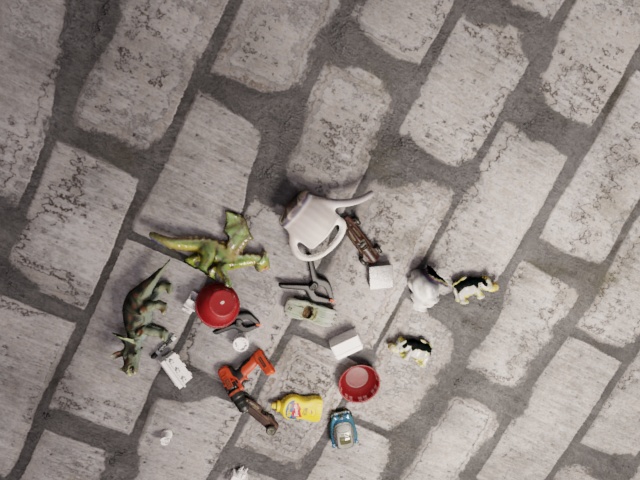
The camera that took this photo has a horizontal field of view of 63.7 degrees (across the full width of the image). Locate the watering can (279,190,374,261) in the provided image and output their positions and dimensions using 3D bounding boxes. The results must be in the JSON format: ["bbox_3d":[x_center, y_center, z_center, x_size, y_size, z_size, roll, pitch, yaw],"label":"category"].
[{"bbox_3d":[0.005,-0.089,1.774,0.223,0.105,0.346,39,97,-13],"label":"watering can"}]

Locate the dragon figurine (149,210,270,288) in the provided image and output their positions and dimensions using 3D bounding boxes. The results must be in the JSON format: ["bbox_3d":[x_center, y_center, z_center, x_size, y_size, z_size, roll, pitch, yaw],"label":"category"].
[{"bbox_3d":[-0.350,0.009,1.775,0.407,0.122,0.245,36,79,-15],"label":"dragon figurine"}]

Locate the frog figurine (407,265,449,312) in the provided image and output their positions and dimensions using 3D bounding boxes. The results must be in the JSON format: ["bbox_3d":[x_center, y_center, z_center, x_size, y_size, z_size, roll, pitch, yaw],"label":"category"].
[{"bbox_3d":[0.373,0.186,1.881,0.138,0.123,0.157,39,108,19],"label":"frog figurine"}]
